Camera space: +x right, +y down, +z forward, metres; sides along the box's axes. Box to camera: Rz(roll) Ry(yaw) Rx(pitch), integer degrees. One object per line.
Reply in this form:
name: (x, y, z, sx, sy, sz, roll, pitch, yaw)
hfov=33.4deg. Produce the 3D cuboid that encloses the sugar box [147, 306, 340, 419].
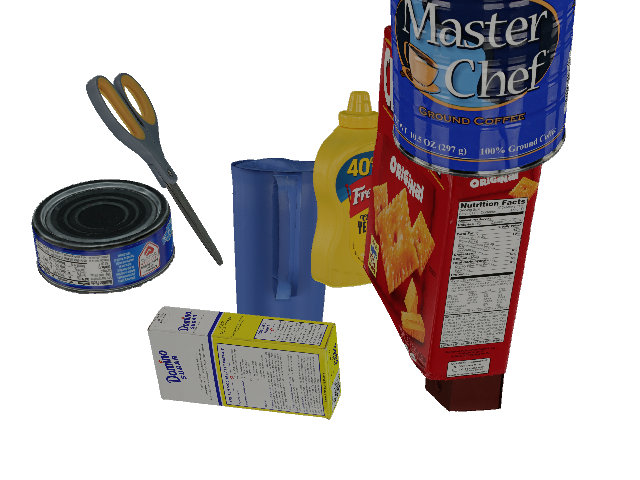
sugar box: (-0.072, 0.116, 1.026, 0.176, 0.093, 0.048, 7, 36, 16)

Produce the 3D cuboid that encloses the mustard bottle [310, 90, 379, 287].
mustard bottle: (0.037, -0.053, 1.071, 0.096, 0.192, 0.058, -9, 18, -33)

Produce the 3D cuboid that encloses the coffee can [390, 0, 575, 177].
coffee can: (0.089, -0.121, 0.593, 0.103, 0.140, 0.103, -3, 37, 2)

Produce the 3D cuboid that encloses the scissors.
scissors: (-0.144, -0.075, 0.982, 0.016, 0.201, 0.096, -27, 27, 20)

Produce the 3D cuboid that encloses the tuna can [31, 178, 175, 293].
tuna can: (-0.134, -0.004, 0.660, 0.086, 0.034, 0.086, 0, 32, 0)

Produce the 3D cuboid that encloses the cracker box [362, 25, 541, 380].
cracker box: (0.089, -0.030, 0.781, 0.072, 0.214, 0.164, -6, 32, -14)

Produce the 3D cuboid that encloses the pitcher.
pitcher: (-0.049, 0.019, 1.353, 0.145, 0.243, 0.148, 10, 13, 38)

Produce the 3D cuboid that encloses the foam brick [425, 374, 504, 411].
foam brick: (0.126, 0.102, 0.925, 0.051, 0.078, 0.053, -3, 17, -20)
